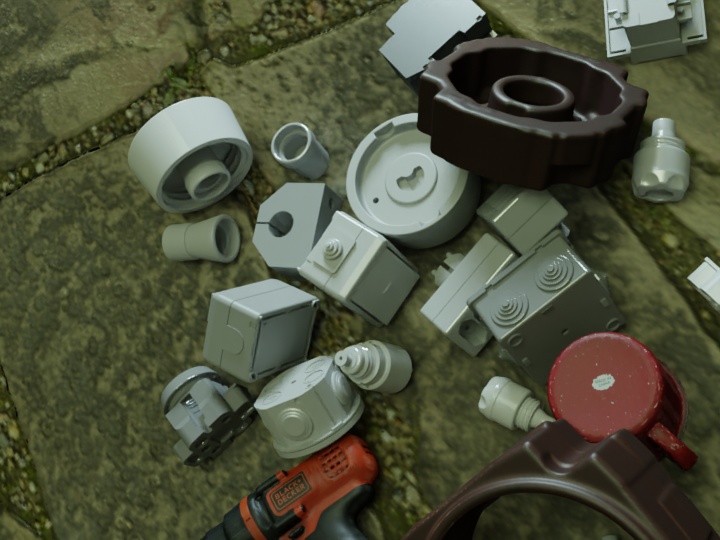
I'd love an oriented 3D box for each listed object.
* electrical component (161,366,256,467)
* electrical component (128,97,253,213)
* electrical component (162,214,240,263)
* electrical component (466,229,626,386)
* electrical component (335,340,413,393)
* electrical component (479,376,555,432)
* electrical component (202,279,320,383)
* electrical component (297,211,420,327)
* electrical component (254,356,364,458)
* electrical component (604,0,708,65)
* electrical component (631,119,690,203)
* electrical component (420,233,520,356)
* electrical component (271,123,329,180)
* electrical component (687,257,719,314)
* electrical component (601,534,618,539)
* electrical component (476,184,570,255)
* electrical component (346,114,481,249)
[{"bbox_3d":[-0.134,0.120,0.921,0.078,0.058,0.057,-44,63,4],"label":"electrical component"},{"bbox_3d":[-0.149,-0.098,0.982,0.108,0.108,0.060,-38,66,8],"label":"electrical component"},{"bbox_3d":[-0.149,-0.027,0.992,0.065,0.044,0.044,-4,70,29],"label":"electrical component"},{"bbox_3d":[0.142,0.031,0.804,0.100,0.100,0.048,-39,47,7],"label":"electrical component"},{"bbox_3d":[0.008,0.076,0.863,0.040,0.078,0.040,-10,72,35],"label":"electrical component"},{"bbox_3d":[0.123,0.107,0.821,0.061,0.035,0.035,26,83,27],"label":"electrical component"},{"bbox_3d":[-0.082,0.047,0.907,0.061,0.096,0.061,23,112,30],"label":"electrical component"},{"bbox_3d":[0.000,0.000,0.880,0.061,0.096,0.061,32,87,30],"label":"electrical component"},{"bbox_3d":[-0.041,0.110,0.864,0.080,0.080,0.051,-25,105,14],"label":"electrical component"},{"bbox_3d":[0.237,-0.240,0.881,0.079,0.063,0.121,-7,69,22],"label":"electrical component"},{"bbox_3d":[0.235,-0.086,0.836,0.043,0.043,0.062,1,70,25],"label":"electrical component"},{"bbox_3d":[0.086,0.011,0.866,0.083,0.047,0.076,-50,44,2],"label":"electrical component"},{"bbox_3d":[-0.053,-0.106,0.973,0.040,0.046,0.040,-8,68,22],"label":"electrical component"},{"bbox_3d":[0.284,0.014,0.769,0.057,0.058,0.078,-45,60,7],"label":"electrical component"},{"bbox_3d":[0.181,0.217,0.754,0.035,0.035,0.061,-15,63,19],"label":"electrical component"},{"bbox_3d":[0.139,-0.032,0.848,0.047,0.083,0.075,-44,98,4],"label":"electrical component"},{"bbox_3d":[0.050,-0.070,0.904,0.108,0.060,0.108,-9,68,22],"label":"electrical component"}]
